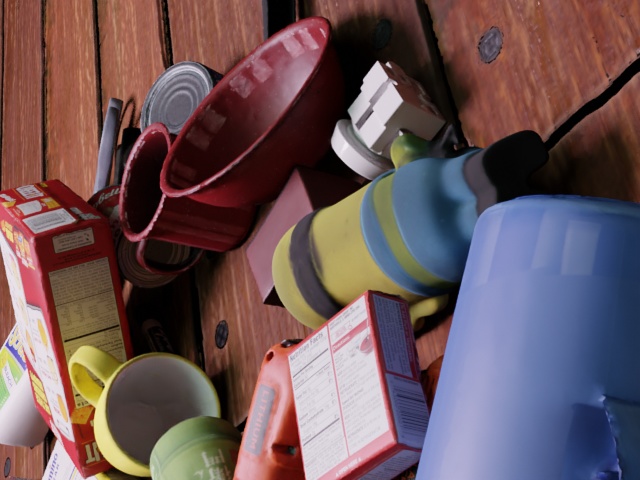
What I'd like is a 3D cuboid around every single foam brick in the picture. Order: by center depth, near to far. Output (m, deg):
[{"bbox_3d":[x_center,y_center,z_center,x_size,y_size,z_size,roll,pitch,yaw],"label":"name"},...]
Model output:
[{"bbox_3d":[-0.005,0.001,0.691,0.078,0.052,0.051,-58,36,31],"label":"foam brick"}]

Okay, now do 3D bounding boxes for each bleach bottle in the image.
[{"bbox_3d":[-0.268,0.088,1.076,0.251,0.068,0.103,-59,38,24],"label":"bleach bottle"}]

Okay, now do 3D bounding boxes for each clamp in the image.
[{"bbox_3d":[-0.024,-0.228,0.817,0.120,0.039,0.171,-53,39,32],"label":"clamp"}]

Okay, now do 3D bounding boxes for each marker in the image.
[{"bbox_3d":[-0.135,0.090,0.900,0.020,0.020,0.121,-65,34,20],"label":"marker"}]

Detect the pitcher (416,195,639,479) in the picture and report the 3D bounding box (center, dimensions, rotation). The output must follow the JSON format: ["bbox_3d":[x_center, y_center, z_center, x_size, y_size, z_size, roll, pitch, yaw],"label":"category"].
[{"bbox_3d":[0.097,0.109,0.413,0.149,0.144,0.243,3,78,45],"label":"pitcher"}]

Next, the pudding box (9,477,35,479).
[{"bbox_3d":[-0.286,0.287,1.053,0.114,0.039,0.090,-4,76,58],"label":"pudding box"}]

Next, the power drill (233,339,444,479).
[{"bbox_3d":[0.022,0.140,0.596,0.188,0.057,0.184,14,87,56],"label":"power drill"}]

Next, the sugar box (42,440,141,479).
[{"bbox_3d":[-0.194,0.234,0.917,0.176,0.048,0.093,23,92,61],"label":"sugar box"}]

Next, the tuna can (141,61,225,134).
[{"bbox_3d":[-0.109,-0.104,0.887,0.086,0.033,0.086,-13,69,34],"label":"tuna can"}]

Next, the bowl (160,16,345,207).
[{"bbox_3d":[-0.035,-0.076,0.731,0.162,0.055,0.162,-37,26,22],"label":"bowl"}]

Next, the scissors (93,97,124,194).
[{"bbox_3d":[-0.220,-0.048,1.067,0.096,0.016,0.202,152,127,-78],"label":"scissors"}]

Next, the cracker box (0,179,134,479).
[{"bbox_3d":[-0.213,0.069,0.913,0.164,0.072,0.214,27,129,59],"label":"cracker box"}]

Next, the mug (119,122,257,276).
[{"bbox_3d":[-0.104,-0.026,0.832,0.093,0.081,0.117,38,111,56],"label":"mug"}]

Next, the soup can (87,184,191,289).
[{"bbox_3d":[-0.162,-0.004,0.931,0.102,0.068,0.068,30,105,57],"label":"soup can"}]

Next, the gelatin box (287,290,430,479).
[{"bbox_3d":[0.020,0.081,0.546,0.073,0.030,0.089,-43,43,38],"label":"gelatin box"}]
